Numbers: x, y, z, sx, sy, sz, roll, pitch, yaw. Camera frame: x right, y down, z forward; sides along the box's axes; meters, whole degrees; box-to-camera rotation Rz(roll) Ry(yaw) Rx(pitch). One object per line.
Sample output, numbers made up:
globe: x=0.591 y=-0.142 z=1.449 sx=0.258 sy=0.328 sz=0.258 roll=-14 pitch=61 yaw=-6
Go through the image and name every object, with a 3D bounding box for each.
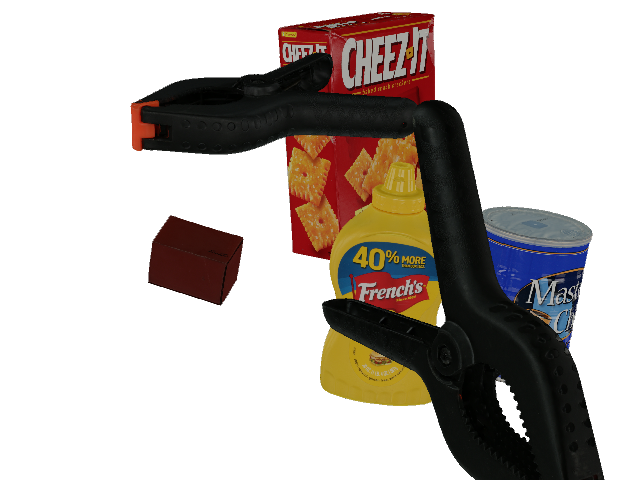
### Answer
coffee can: x=0.188 y=0.050 z=0.991 sx=0.103 sy=0.140 sz=0.103 roll=6 pitch=17 yaw=-2
foam brick: x=-0.121 y=0.019 z=1.034 sx=0.078 sy=0.051 sz=0.053 roll=17 pitch=34 yaw=7
clamp: x=0.075 y=0.044 z=0.527 sx=0.036 sy=0.165 sz=0.210 roll=-9 pitch=43 yaw=-31
mustard bottle: x=0.054 y=0.033 z=0.838 sx=0.096 sy=0.192 sz=0.058 roll=7 pitch=19 yaw=6
clamp: x=-0.037 y=-0.086 z=0.660 sx=0.171 sy=0.039 sz=0.120 roll=-5 pitch=22 yaw=-20
cracker box: x=0.043 y=-0.104 z=1.023 sx=0.072 sy=0.214 sz=0.163 roll=11 pitch=22 yaw=39
